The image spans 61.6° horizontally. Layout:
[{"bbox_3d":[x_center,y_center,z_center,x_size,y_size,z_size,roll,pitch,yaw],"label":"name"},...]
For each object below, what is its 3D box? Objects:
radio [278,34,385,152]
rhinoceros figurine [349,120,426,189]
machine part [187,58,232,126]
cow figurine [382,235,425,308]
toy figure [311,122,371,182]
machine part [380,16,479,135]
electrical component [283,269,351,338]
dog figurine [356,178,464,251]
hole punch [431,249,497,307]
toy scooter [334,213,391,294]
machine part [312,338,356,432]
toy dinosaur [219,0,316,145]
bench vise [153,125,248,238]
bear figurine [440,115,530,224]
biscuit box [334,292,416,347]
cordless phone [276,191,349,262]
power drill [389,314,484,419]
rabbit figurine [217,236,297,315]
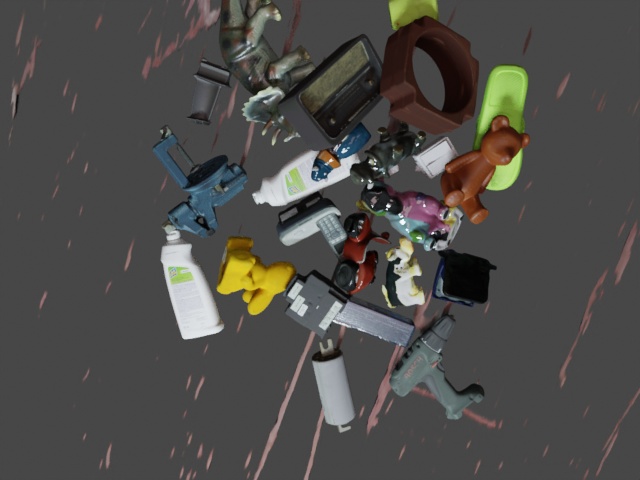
[{"bbox_3d":[0.037,-0.289,1.071,0.229,0.073,0.131,-48,114,-23],"label":"radio"},{"bbox_3d":[0.141,-0.182,1.140,0.190,0.112,0.073,-36,73,-26],"label":"rhinoceros figurine"},{"bbox_3d":[-0.245,-0.318,1.177,0.084,0.039,0.138,20,100,-12],"label":"machine part"},{"bbox_3d":[0.186,0.073,1.248,0.098,0.068,0.167,-11,100,8],"label":"cow figurine"},{"bbox_3d":[0.038,-0.182,1.126,0.154,0.058,0.064,-40,117,7],"label":"toy figure"},{"bbox_3d":[0.225,-0.332,1.102,0.201,0.087,0.201,16,75,-31],"label":"machine part"},{"bbox_3d":[-0.014,0.135,1.209,0.134,0.058,0.115,36,98,2],"label":"electrical component"},{"bbox_3d":[0.191,-0.070,1.204,0.219,0.191,0.108,31,106,28],"label":"dog figurine"},{"bbox_3d":[0.327,0.093,1.251,0.142,0.092,0.116,14,70,-1],"label":"hole punch"},{"bbox_3d":[0.104,0.030,1.214,0.135,0.075,0.183,0,100,-44],"label":"toy scooter"},{"bbox_3d":[0.033,0.352,1.296,0.079,0.079,0.243,-11,102,2],"label":"machine part"},{"bbox_3d":[-0.136,-0.387,1.130,0.192,0.131,0.404,-35,94,6],"label":"toy dinosaur"},{"bbox_3d":[-0.284,-0.130,1.163,0.224,0.129,0.240,-34,117,-2],"label":"bench vise"},{"bbox_3d":[0.352,-0.151,1.127,0.120,0.132,0.196,31,123,-30],"label":"bear figurine"},{"bbox_3d":[0.123,0.187,1.271,0.203,0.059,0.062,22,100,-4],"label":"biscuit box"},{"bbox_3d":[-0.003,-0.003,1.230,0.147,0.089,0.184,-30,119,5],"label":"cordless phone"},{"bbox_3d":[0.297,0.316,1.290,0.207,0.086,0.232,42,99,-12],"label":"power drill"},{"bbox_3d":[-0.141,0.086,1.225,0.173,0.122,0.162,7,105,-21],"label":"rabbit figurine"}]
